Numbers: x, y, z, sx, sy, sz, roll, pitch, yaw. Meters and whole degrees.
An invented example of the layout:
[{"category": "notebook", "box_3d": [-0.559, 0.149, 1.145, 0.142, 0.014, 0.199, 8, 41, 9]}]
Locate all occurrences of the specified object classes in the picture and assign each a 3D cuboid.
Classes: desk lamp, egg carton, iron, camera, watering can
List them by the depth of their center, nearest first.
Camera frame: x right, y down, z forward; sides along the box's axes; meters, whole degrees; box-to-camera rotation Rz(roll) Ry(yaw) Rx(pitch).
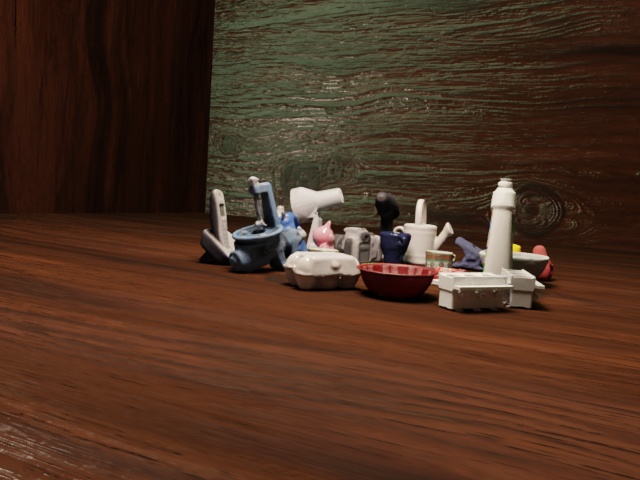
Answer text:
[{"category": "egg carton", "box_3d": [0.006, 0.062, 1.179, 0.151, 0.069, 0.107, 1, 5, -29]}, {"category": "iron", "box_3d": [-0.085, -0.015, 1.610, 0.118, 0.141, 0.258, 4, 5, 7]}, {"category": "camera", "box_3d": [0.095, 0.011, 1.681, 0.136, 0.101, 0.144, 8, 6, 42]}, {"category": "watering can", "box_3d": [0.311, -0.025, 1.731, 0.173, 0.194, 0.101, 4, 5, 0]}, {"category": "desk lamp", "box_3d": [-0.001, -0.071, 1.915, 0.203, 0.213, 0.118, 5, 5, 11]}]

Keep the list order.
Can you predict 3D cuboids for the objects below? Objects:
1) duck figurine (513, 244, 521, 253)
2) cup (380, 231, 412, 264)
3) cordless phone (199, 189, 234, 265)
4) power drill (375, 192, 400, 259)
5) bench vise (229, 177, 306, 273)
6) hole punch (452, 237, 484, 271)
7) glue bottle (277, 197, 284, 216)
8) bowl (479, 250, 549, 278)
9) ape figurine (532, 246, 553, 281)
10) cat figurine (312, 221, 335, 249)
[{"category": "duck figurine", "box_3d": [0.540, 0.055, 1.596, 0.104, 0.086, 0.078, 8, 6, 40]}, {"category": "cup", "box_3d": [0.219, 0.026, 1.638, 0.092, 0.095, 0.117, 2, 5, -16]}, {"category": "cordless phone", "box_3d": [-0.245, -0.035, 1.459, 0.094, 0.185, 0.148, 4, 5, 7]}, {"category": "power drill", "box_3d": [0.208, -0.046, 1.811, 0.075, 0.208, 0.230, 5, 5, 15]}, {"category": "bench vise", "box_3d": [-0.126, -0.037, 1.360, 0.121, 0.220, 0.208, 6, 5, 28]}, {"category": "hole punch", "box_3d": [0.443, 0.040, 1.671, 0.100, 0.091, 0.109, 5, 5, 20]}, {"category": "glue bottle", "box_3d": [-0.125, -0.046, 1.762, 0.037, 0.173, 0.078, 6, 6, 30]}, {"category": "bowl", "box_3d": [0.479, 0.071, 1.423, 0.167, 0.075, 0.167, 4, 5, 0]}, {"category": "ape figurine", "box_3d": [0.585, 0.061, 1.527, 0.077, 0.092, 0.076, 5, 5, 13]}, {"category": "cat figurine", "box_3d": [0.015, 0.006, 1.583, 0.067, 0.118, 0.127, 3, 5, -12]}]
